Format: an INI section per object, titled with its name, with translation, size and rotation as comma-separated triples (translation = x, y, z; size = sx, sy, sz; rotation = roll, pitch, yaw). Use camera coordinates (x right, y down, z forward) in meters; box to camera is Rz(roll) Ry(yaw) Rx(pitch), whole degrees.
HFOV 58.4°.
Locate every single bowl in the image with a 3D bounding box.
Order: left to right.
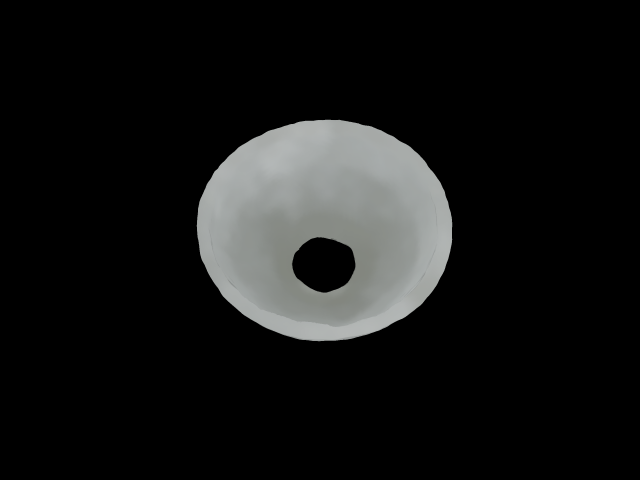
[bowl]
translation = 0.004, 0.001, 0.400
size = 0.167, 0.075, 0.167
rotation = 0, 60, 0
